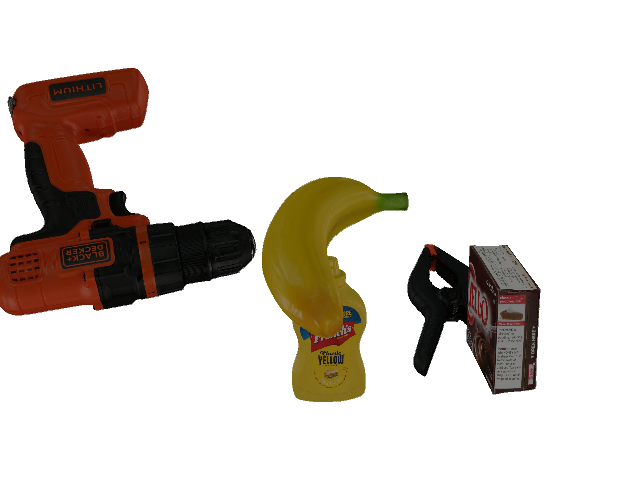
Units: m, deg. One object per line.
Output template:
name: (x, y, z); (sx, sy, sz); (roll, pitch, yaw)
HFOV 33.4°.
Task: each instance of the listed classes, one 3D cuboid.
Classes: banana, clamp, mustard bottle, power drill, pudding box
banana: (0.001, -0.001, 0.629); (0.070, 0.037, 0.197); (3, 25, 16)
clamp: (0.149, 0.072, 1.134); (0.120, 0.171, 0.039); (3, -43, -9)
mustard bottle: (0.012, 0.112, 1.380); (0.096, 0.192, 0.058); (-1, 19, -5)
power drill: (-0.152, -0.039, 0.788); (0.184, 0.188, 0.057); (-9, -32, -10)
pudding box: (0.148, 0.062, 0.876); (0.039, 0.090, 0.113); (-3, 18, -5)
